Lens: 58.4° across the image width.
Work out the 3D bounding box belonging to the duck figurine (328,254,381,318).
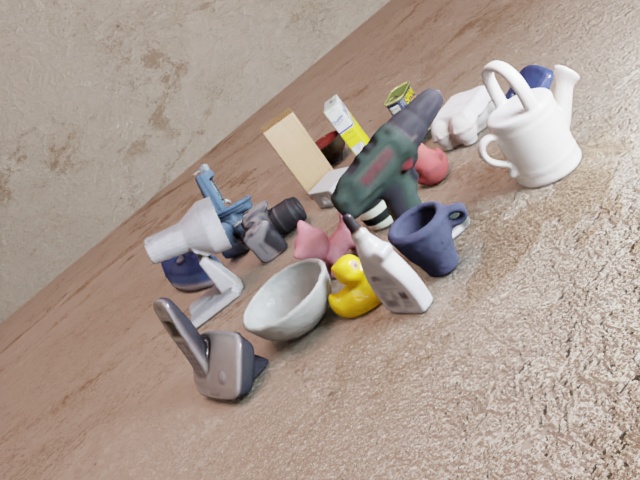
[{"bbox_3d":[0.050,0.064,0.885,0.104,0.086,0.077,-33,22,11],"label":"duck figurine"}]

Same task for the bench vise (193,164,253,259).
[{"bbox_3d":[-0.240,-0.079,1.429,0.121,0.220,0.207,-32,23,14],"label":"bench vise"}]

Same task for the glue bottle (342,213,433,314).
[{"bbox_3d":[0.083,0.030,0.785,0.078,0.173,0.037,-7,37,52],"label":"glue bottle"}]

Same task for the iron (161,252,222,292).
[{"bbox_3d":[-0.334,0.043,1.435,0.119,0.142,0.257,-48,24,-24],"label":"iron"}]

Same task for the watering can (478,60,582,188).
[{"bbox_3d":[0.305,-0.187,0.850,0.173,0.194,0.100,-46,23,-19],"label":"watering can"}]

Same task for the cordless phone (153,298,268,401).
[{"bbox_3d":[-0.186,0.166,0.910,0.147,0.185,0.094,-12,33,47],"label":"cordless phone"}]

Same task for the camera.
[{"bbox_3d":[-0.105,-0.041,1.309,0.136,0.101,0.143,-33,22,12],"label":"camera"}]

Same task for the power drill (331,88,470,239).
[{"bbox_3d":[0.139,-0.086,0.882,0.230,0.209,0.075,-39,22,-4],"label":"power drill"}]

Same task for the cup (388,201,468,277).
[{"bbox_3d":[0.169,0.000,0.819,0.117,0.095,0.092,-26,25,27],"label":"cup"}]

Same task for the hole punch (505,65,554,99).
[{"bbox_3d":[0.366,-0.245,1.010,0.101,0.091,0.108,-36,22,5],"label":"hole punch"}]

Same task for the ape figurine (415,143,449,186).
[{"bbox_3d":[0.196,-0.151,1.082,0.077,0.092,0.076,-32,23,14],"label":"ape figurine"}]

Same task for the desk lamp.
[{"bbox_3d":[-0.256,0.042,1.223,0.203,0.214,0.117,-39,22,-3],"label":"desk lamp"}]

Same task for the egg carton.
[{"bbox_3d":[0.292,-0.249,1.159,0.107,0.069,0.150,-7,37,52],"label":"egg carton"}]

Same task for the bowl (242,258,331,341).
[{"bbox_3d":[-0.041,0.111,0.948,0.167,0.075,0.167,-31,23,15],"label":"bowl"}]

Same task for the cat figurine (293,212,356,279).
[{"bbox_3d":[0.009,0.004,1.024,0.128,0.118,0.067,-42,22,-10],"label":"cat figurine"}]
